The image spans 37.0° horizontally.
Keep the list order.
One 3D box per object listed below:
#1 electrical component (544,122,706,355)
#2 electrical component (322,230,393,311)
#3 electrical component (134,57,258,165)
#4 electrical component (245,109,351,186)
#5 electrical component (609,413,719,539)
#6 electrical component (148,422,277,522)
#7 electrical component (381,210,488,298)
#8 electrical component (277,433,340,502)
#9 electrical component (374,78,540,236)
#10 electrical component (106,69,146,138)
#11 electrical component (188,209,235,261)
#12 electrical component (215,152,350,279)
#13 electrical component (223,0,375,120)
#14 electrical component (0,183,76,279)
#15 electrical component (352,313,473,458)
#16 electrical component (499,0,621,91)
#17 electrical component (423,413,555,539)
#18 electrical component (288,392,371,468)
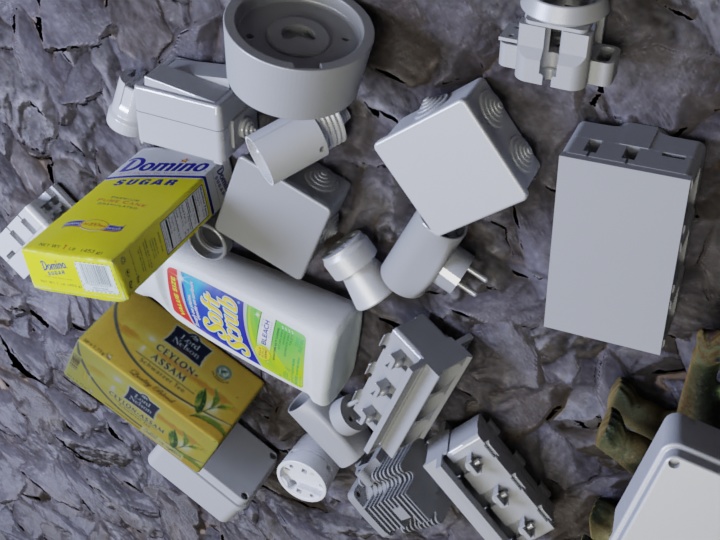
[{"bbox_3d":[0.189,-0.024,0.775,0.089,0.061,0.150,14,129,21],"label":"electrical component"},{"bbox_3d":[0.000,0.000,0.912,0.045,0.045,0.055,-25,108,40],"label":"electrical component"},{"bbox_3d":[-0.127,-0.132,0.872,0.096,0.061,0.061,16,130,18],"label":"electrical component"},{"bbox_3d":[-0.044,-0.104,0.844,0.043,0.081,0.043,56,168,18],"label":"electrical component"},{"bbox_3d":[0.238,0.173,0.786,0.078,0.057,0.113,23,118,7],"label":"electrical component"},{"bbox_3d":[-0.153,0.196,1.126,0.113,0.078,0.057,39,136,-2],"label":"electrical component"},{"bbox_3d":[0.066,-0.007,0.871,0.079,0.043,0.077,34,133,2],"label":"electrical component"},{"bbox_3d":[-0.049,0.198,1.088,0.055,0.047,0.055,15,130,19],"label":"electrical component"},{"bbox_3d":[0.075,-0.085,0.803,0.100,0.048,0.099,-23,110,39],"label":"electrical component"},{"bbox_3d":[-0.192,-0.143,0.918,0.040,0.040,0.046,29,127,7],"label":"electrical component"},{"bbox_3d":[-0.125,-0.036,0.955,0.040,0.046,0.040,15,130,19],"label":"electrical component"},{"bbox_3d":[-0.064,-0.054,0.905,0.100,0.048,0.099,31,134,5],"label":"electrical component"},{"bbox_3d":[-0.047,-0.154,0.783,0.108,0.108,0.060,24,138,11],"label":"electrical component"},{"bbox_3d":[-0.312,-0.035,1.059,0.055,0.050,0.089,48,132,-10],"label":"electrical component"},{"bbox_3d":[0.042,0.101,0.950,0.063,0.079,0.121,46,137,22],"label":"electrical component"},{"bbox_3d":[0.133,-0.159,0.709,0.078,0.058,0.057,16,133,19],"label":"electrical component"},{"bbox_3d":[0.120,0.195,0.978,0.063,0.078,0.121,-35,104,19],"label":"electrical component"},{"bbox_3d":[-0.017,0.142,1.031,0.077,0.043,0.079,48,132,-11],"label":"electrical component"}]
